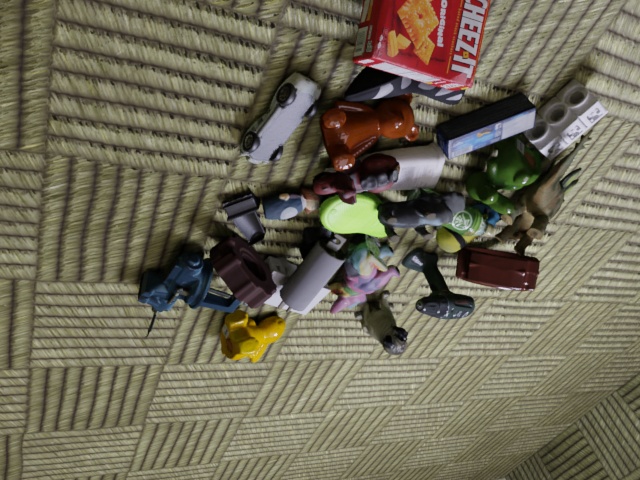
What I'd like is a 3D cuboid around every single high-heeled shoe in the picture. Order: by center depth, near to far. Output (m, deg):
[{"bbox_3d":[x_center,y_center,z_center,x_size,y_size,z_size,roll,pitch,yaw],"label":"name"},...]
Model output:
[{"bbox_3d":[0.166,-0.278,1.016,0.249,0.086,0.145,-26,137,-4],"label":"high-heeled shoe"}]

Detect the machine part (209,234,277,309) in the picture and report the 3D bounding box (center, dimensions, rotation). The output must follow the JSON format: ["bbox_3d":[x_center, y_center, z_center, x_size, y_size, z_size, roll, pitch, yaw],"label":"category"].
[{"bbox_3d":[-0.164,0.066,1.181,0.056,0.179,0.179,-36,137,10],"label":"machine part"}]

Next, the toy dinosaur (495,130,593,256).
[{"bbox_3d":[0.531,-0.096,1.290,0.198,0.105,0.471,-50,165,-11],"label":"toy dinosaur"}]

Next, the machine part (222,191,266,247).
[{"bbox_3d":[-0.156,-0.045,1.169,0.084,0.039,0.138,-24,137,-5],"label":"machine part"}]

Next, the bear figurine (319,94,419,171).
[{"bbox_3d":[0.102,-0.216,1.029,0.196,0.132,0.120,-11,111,-2],"label":"bear figurine"}]

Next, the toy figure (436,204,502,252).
[{"bbox_3d":[0.379,-0.036,1.360,0.180,0.089,0.082,-23,130,4],"label":"toy figure"}]

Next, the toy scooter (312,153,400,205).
[{"bbox_3d":[0.080,-0.116,1.052,0.184,0.135,0.075,-15,110,-5],"label":"toy scooter"}]

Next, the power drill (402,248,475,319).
[{"bbox_3d":[0.295,0.117,1.402,0.232,0.207,0.086,15,121,-37],"label":"power drill"}]

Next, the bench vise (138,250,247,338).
[{"bbox_3d":[-0.283,0.124,1.232,0.240,0.129,0.223,21,121,-27],"label":"bench vise"}]

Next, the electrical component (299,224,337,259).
[{"bbox_3d":[-0.003,-0.004,1.267,0.075,0.048,0.119,-6,136,-18],"label":"electrical component"}]

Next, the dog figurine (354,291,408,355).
[{"bbox_3d":[0.183,0.267,1.525,0.121,0.191,0.172,-22,140,1],"label":"dog figurine"}]

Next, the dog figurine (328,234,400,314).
[{"bbox_3d":[0.084,0.094,1.367,0.219,0.108,0.191,-38,137,22],"label":"dog figurine"}]

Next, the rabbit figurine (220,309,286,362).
[{"bbox_3d":[-0.171,0.262,1.437,0.173,0.122,0.162,-18,145,-33],"label":"rabbit figurine"}]

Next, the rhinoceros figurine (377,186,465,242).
[{"bbox_3d":[0.221,-0.060,1.169,0.190,0.112,0.073,-11,127,6],"label":"rhinoceros figurine"}]

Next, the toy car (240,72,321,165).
[{"bbox_3d":[-0.076,-0.220,1.004,0.073,0.056,0.201,15,129,-42],"label":"toy car"}]

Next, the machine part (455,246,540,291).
[{"bbox_3d":[0.462,0.074,1.406,0.201,0.202,0.087,-9,109,-72],"label":"machine part"}]

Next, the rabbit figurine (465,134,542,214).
[{"bbox_3d":[0.413,-0.135,1.231,0.121,0.159,0.170,25,142,-26],"label":"rabbit figurine"}]

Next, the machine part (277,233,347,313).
[{"bbox_3d":[-0.018,0.082,1.245,0.079,0.079,0.243,21,116,-38],"label":"machine part"}]

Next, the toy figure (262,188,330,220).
[{"bbox_3d":[-0.048,-0.081,1.164,0.154,0.057,0.064,-14,177,-11],"label":"toy figure"}]

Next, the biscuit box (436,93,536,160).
[{"bbox_3d":[0.353,-0.242,1.151,0.203,0.063,0.059,-20,140,0],"label":"biscuit box"}]
